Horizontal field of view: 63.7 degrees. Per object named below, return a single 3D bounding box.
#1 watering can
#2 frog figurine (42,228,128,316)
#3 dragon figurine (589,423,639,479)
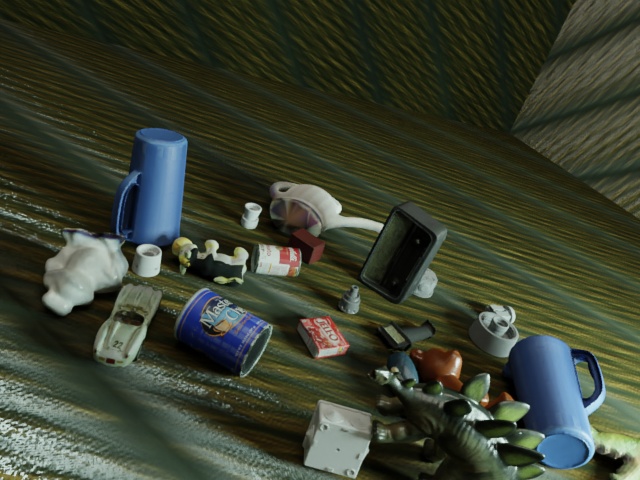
[{"bbox_3d":[0.004,-0.072,1.424,0.349,0.102,0.228,25,30,11],"label":"watering can"},{"bbox_3d":[-0.434,0.068,0.945,0.137,0.121,0.163,18,62,-21],"label":"frog figurine"},{"bbox_3d":[0.631,0.461,0.923,0.245,0.119,0.416,-23,45,-29],"label":"dragon figurine"}]
